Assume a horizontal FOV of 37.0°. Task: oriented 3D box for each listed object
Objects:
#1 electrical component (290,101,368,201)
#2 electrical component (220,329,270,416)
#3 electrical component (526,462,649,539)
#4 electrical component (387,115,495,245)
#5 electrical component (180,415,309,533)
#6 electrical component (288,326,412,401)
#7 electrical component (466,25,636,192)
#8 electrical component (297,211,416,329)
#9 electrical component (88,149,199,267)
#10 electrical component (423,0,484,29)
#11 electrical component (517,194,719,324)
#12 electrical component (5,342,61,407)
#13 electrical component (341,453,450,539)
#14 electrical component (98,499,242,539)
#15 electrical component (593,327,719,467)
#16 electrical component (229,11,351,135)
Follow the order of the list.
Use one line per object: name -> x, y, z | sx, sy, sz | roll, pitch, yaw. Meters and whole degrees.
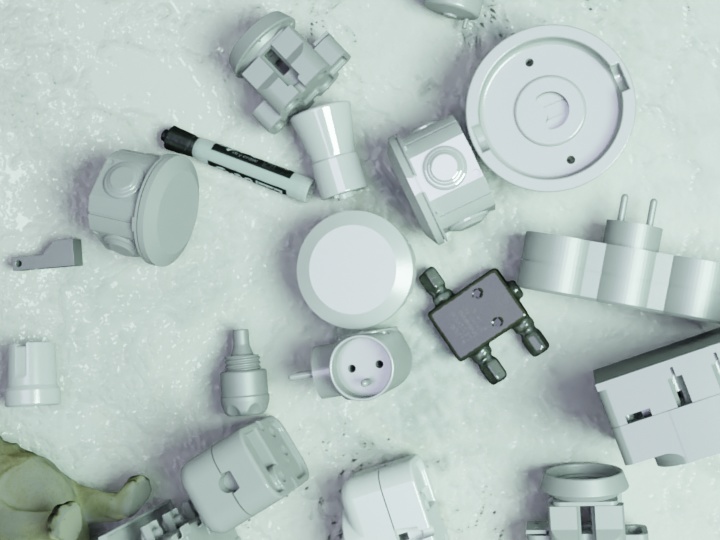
electrical component -> -0.019, -0.082, 0.759 | 0.044, 0.044, 0.065 | -17, 91, 11
electrical component -> -0.084, 0.073, 0.773 | 0.035, 0.035, 0.061 | -5, 86, 11
electrical component -> 0.150, 0.161, 0.713 | 0.078, 0.058, 0.057 | -3, 92, 11
electrical component -> 0.054, -0.061, 0.724 | 0.051, 0.080, 0.080 | -25, 84, 5
electrical component -> -0.081, 0.141, 0.740 | 0.059, 0.095, 0.053 | -33, 83, 9
electrical component -> -0.009, 0.066, 0.736 | 0.079, 0.077, 0.044 | -10, 87, 11
electrical component -> 0.127, -0.103, 0.718 | 0.108, 0.060, 0.108 | 0, 89, 11
electrical component -> 0.000, 0.000, 0.748 | 0.080, 0.051, 0.080 | 0, 89, 12
electrical component -> -0.152, -0.046, 0.766 | 0.051, 0.080, 0.080 | 12, 92, 17
electrical component -> 0.071, -0.209, 0.741 | 0.040, 0.040, 0.078 | 15, 92, 11
electrical component -> 0.178, -0.013, 0.711 | 0.138, 0.052, 0.073 | 10, 91, 11
electrical component -> -0.245, 0.078, 0.804 | 0.040, 0.040, 0.046 | -5, 83, 11
electrical component -> 0.025, 0.182, 0.739 | 0.059, 0.054, 0.095 | -19, 86, 11
electrical component -> -0.125, 0.199, 0.735 | 0.063, 0.121, 0.078 | -26, 84, 8
electrical component -> 0.246, 0.065, 0.669 | 0.186, 0.105, 0.060 | -21, 85, 11
electrical component -> -0.054, -0.144, 0.758 | 0.078, 0.058, 0.057 | -44, 84, 8
